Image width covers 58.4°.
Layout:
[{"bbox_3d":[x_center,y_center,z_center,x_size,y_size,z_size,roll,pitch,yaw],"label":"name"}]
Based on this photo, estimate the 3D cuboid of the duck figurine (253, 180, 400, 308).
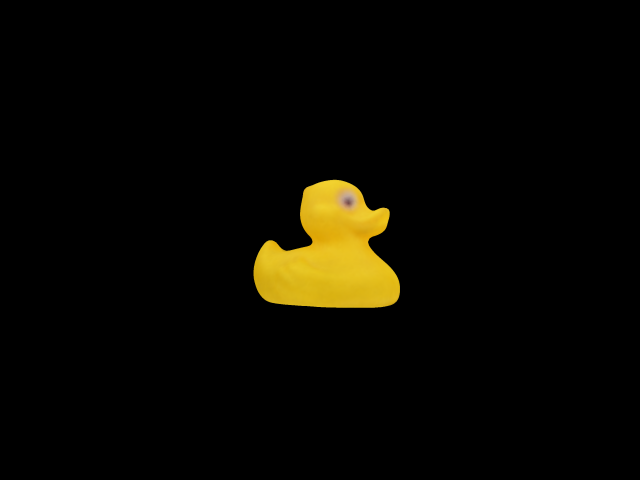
[{"bbox_3d":[0.004,0.001,0.400,0.104,0.086,0.078,0,0,21],"label":"duck figurine"}]
